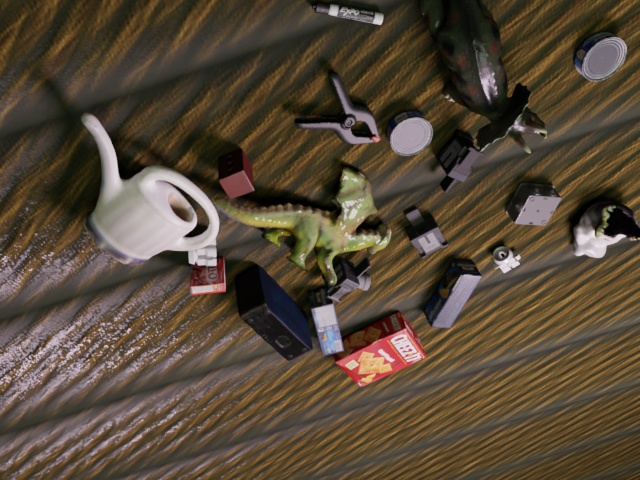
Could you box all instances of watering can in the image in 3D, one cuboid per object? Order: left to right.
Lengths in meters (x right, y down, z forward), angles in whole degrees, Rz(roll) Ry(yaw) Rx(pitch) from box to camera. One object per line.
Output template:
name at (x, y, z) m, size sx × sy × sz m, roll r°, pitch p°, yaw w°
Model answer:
watering can at (-0.353, -0.073, 0.966) m, size 0.222 × 0.106 × 0.342 m, roll -33°, pitch 129°, yaw 17°

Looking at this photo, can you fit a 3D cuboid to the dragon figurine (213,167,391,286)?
dragon figurine at (0.003, -0.055, 1.086) m, size 0.405 × 0.124 × 0.242 m, roll 35°, pitch 98°, yaw -35°

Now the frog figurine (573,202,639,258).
frog figurine at (0.681, -0.024, 1.252) m, size 0.138 × 0.124 × 0.157 m, roll -18°, pitch 168°, yaw -7°
